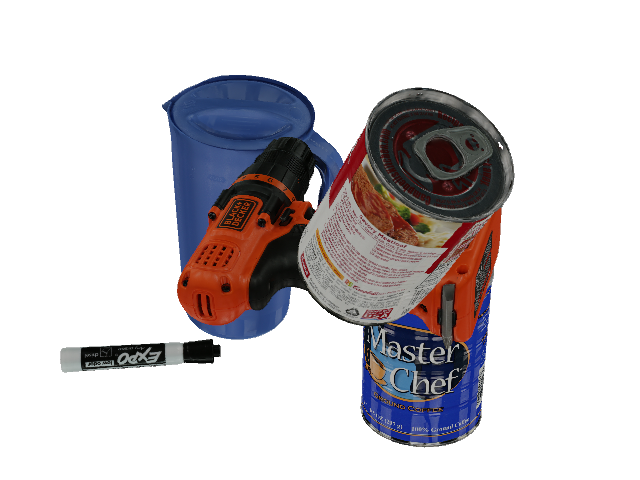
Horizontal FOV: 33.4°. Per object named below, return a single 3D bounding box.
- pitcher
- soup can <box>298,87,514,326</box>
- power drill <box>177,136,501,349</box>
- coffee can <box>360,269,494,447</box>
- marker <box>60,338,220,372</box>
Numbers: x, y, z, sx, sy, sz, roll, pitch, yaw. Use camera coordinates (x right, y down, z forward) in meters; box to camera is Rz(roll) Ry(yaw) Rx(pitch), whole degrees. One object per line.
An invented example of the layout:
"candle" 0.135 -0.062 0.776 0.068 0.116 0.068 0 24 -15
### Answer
"pitcher" -0.069 -0.022 1.020 0.144 0.243 0.149 -8 39 -16
"soup can" 0.035 -0.012 0.488 0.068 0.068 0.102 0 -31 -21
"power drill" 0.020 -0.004 0.699 0.188 0.057 0.184 7 40 17
"coffee can" 0.085 0.081 0.868 0.103 0.140 0.103 0 27 0
"marker" -0.137 0.088 0.819 0.121 0.020 0.020 -3 0 -4
